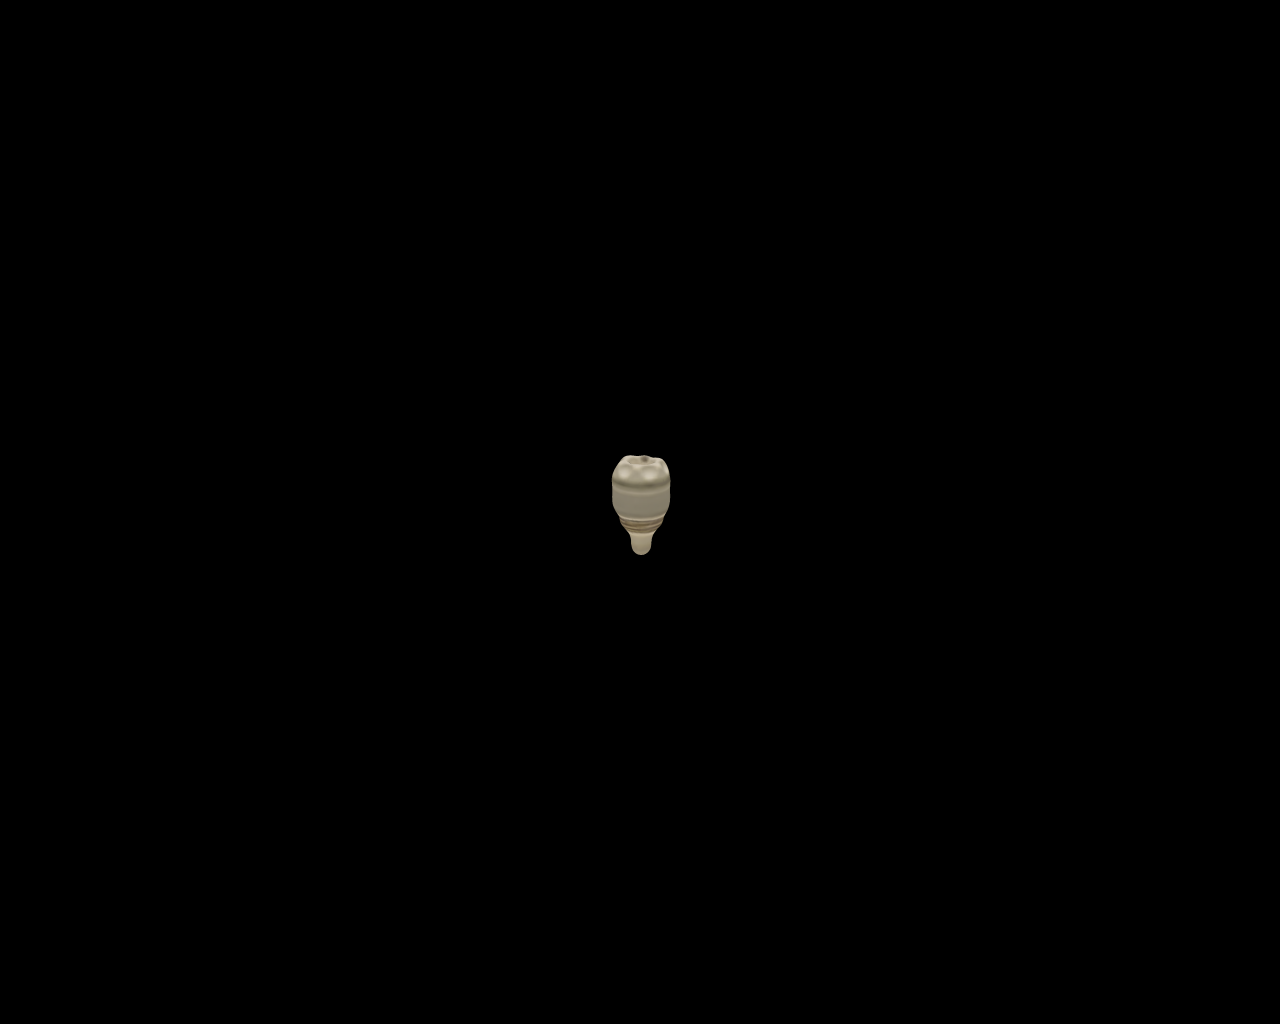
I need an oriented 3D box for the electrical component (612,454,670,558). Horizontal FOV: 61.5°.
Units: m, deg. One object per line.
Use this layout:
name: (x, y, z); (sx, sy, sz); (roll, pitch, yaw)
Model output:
electrical component: (0.001, -0.003, 0.650); (0.035, 0.061, 0.035); (0, 20, 0)
